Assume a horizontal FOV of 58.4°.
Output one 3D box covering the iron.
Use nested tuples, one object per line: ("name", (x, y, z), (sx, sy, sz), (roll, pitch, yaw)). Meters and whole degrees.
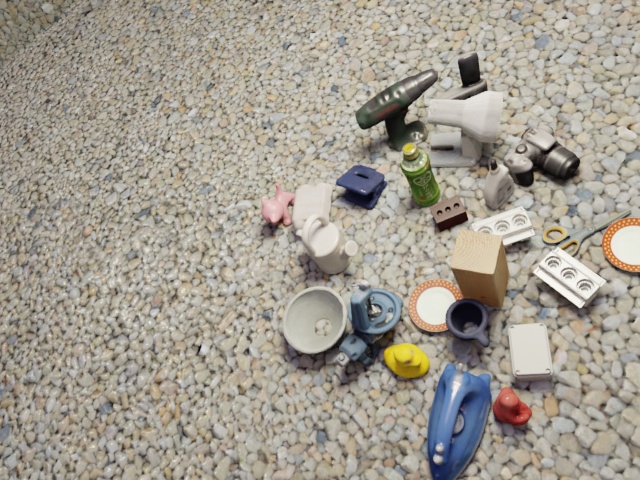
("iron", (0.265, 0.376, 1.159), (0.118, 0.142, 0.258), (10, 69, 26))

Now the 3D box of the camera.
("camera", (0.531, -0.194, 1.360), (0.143, 0.101, 0.136), (-45, 57, -3))

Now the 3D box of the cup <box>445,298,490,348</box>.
("cup", (0.334, 0.193, 1.250), (0.091, 0.095, 0.117), (-36, 57, 2))

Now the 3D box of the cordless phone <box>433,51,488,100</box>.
("cordless phone", (0.356, -0.410, 1.488), (0.147, 0.185, 0.094), (-24, 58, 9))

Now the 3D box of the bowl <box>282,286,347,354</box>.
("bowl", (-0.003, 0.202, 1.394), (0.167, 0.075, 0.167), (-9, 62, 18))

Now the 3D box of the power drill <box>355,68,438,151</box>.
("power drill", (0.214, -0.331, 1.493), (0.229, 0.209, 0.075), (-23, 59, 10))

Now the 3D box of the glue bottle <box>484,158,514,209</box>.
("glue bottle", (0.413, -0.141, 1.338), (0.078, 0.174, 0.037), (-44, 57, -3))

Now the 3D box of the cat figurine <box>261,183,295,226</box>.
("cat figurine", (-0.120, -0.093, 1.563), (0.067, 0.118, 0.128), (2, 66, 23))

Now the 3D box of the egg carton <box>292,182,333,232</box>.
("egg carton", (-0.019, -0.085, 1.547), (0.107, 0.070, 0.150), (-5, 64, 20))

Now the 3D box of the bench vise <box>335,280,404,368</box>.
("bench vise", (0.105, 0.186, 1.272), (0.121, 0.220, 0.207), (10, 69, 26))

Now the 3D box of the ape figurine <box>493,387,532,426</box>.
("ape figurine", (0.386, 0.335, 1.160), (0.076, 0.092, 0.078), (-14, 61, 15))

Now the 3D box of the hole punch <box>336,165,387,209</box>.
("hole punch", (0.109, -0.154, 1.516), (0.108, 0.091, 0.101), (24, 76, 30))

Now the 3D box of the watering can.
("watering can", (0.014, 0.003, 1.416), (0.172, 0.195, 0.101), (-4, 64, 20))

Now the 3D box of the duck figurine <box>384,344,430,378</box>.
("duck figurine", (0.187, 0.263, 1.280), (0.104, 0.086, 0.077), (13, 71, 27))

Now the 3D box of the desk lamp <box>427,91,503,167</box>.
("desk lamp", (0.351, -0.272, 1.405), (0.202, 0.214, 0.118), (0, 65, 22))
